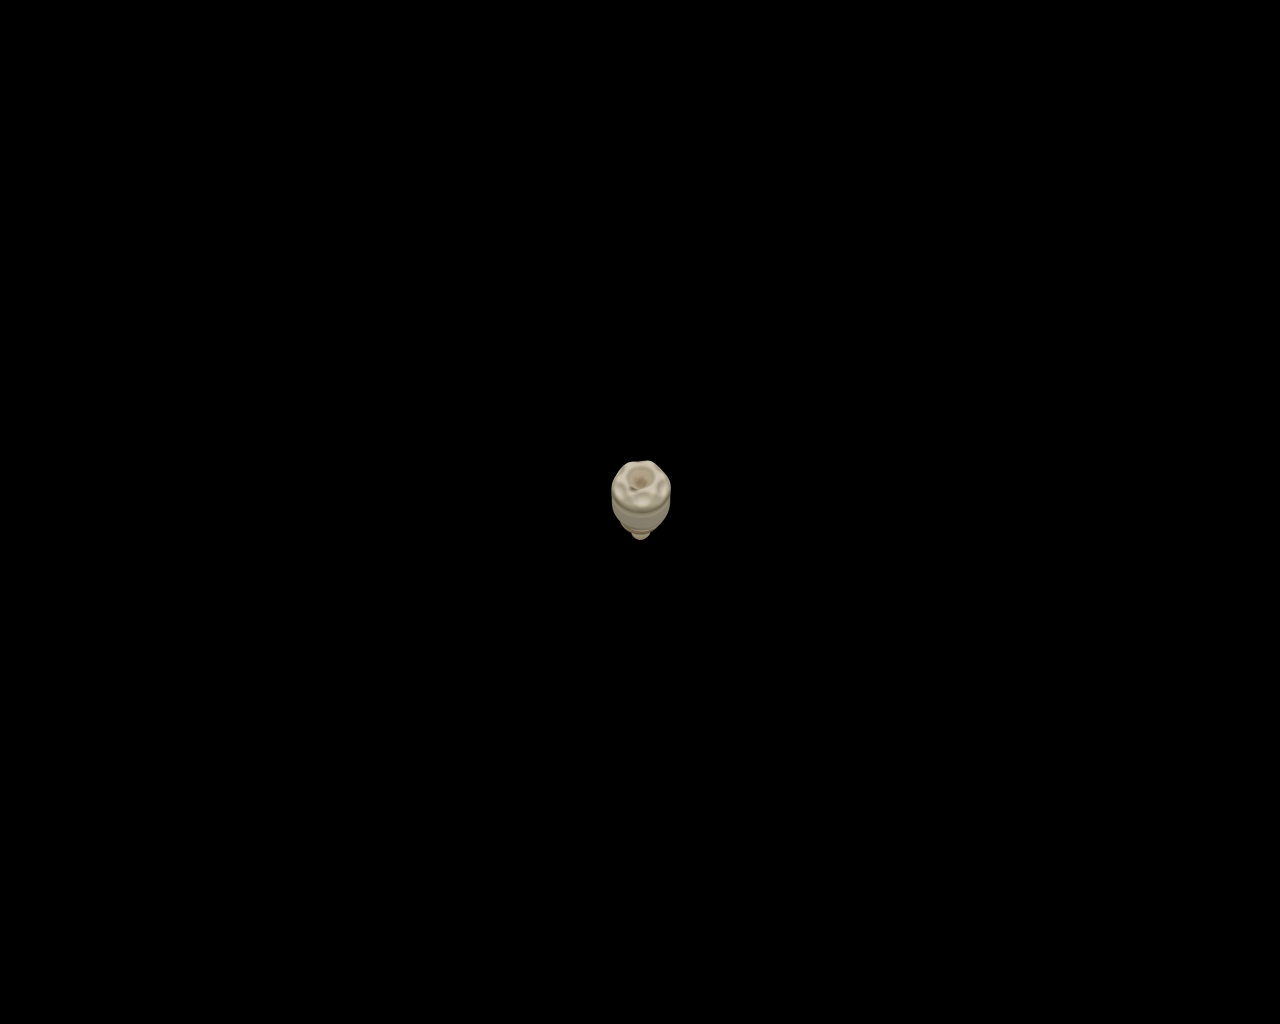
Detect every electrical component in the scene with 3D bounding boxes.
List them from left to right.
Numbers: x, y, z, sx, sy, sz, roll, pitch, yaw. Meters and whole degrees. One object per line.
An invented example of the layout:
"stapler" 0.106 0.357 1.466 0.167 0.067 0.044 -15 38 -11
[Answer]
"electrical component" 0.001 -0.003 0.650 0.035 0.035 0.061 0 -37 0
